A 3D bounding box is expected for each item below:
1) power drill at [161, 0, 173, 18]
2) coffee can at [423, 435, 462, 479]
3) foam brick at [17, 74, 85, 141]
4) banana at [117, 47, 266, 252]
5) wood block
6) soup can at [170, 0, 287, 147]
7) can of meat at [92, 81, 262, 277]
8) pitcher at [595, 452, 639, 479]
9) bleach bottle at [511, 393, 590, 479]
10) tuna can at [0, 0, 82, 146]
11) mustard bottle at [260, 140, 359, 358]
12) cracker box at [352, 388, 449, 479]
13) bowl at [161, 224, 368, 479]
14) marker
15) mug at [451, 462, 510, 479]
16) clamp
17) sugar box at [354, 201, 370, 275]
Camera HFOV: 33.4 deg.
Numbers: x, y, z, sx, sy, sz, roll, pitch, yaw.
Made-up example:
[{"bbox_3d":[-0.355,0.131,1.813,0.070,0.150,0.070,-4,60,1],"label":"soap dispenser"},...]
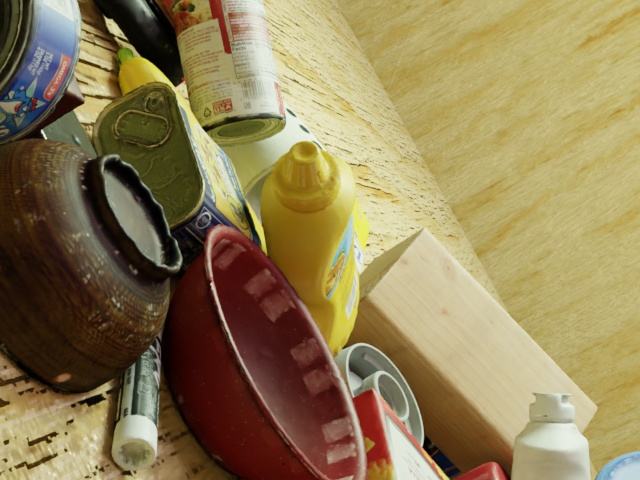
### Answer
[{"bbox_3d":[-0.111,-0.219,0.903,0.184,0.057,0.187,54,2,-5],"label":"power drill"},{"bbox_3d":[0.122,0.142,0.982,0.140,0.103,0.102,63,12,11],"label":"coffee can"},{"bbox_3d":[-0.153,-0.089,0.483,0.078,0.053,0.051,65,12,15],"label":"foam brick"},{"bbox_3d":[-0.083,-0.050,0.728,0.198,0.037,0.069,59,11,-7],"label":"banana"},{"bbox_3d":[0.111,0.103,0.871,0.206,0.090,0.091,46,-30,-5],"label":"wood block"},{"bbox_3d":[-0.065,-0.125,0.769,0.068,0.068,0.102,19,59,-73],"label":"soup can"},{"bbox_3d":[-0.082,-0.029,0.632,0.083,0.057,0.102,47,18,-56],"label":"can of meat"},{"bbox_3d":[0.237,0.281,0.826,0.145,0.149,0.243,-113,-160,-55],"label":"pitcher"},{"bbox_3d":[0.153,0.229,0.712,0.102,0.068,0.251,34,57,-75],"label":"bleach bottle"},{"bbox_3d":[-0.142,-0.082,0.431,0.086,0.086,0.033,64,13,17],"label":"tuna can"},{"bbox_3d":[-0.005,0.001,0.688,0.191,0.058,0.096,86,16,-58],"label":"mustard bottle"},{"bbox_3d":[0.059,0.216,0.609,0.164,0.072,0.214,53,15,-32],"label":"cracker box"},{"bbox_3d":[-0.037,0.074,0.575,0.162,0.055,0.162,56,12,-19],"label":"bowl"},{"bbox_3d":[-0.084,0.060,0.501,0.020,0.020,0.121,54,13,-29],"label":"marker"},{"bbox_3d":[0.115,0.224,0.801,0.093,0.081,0.117,59,11,-6],"label":"mug"},{"bbox_3d":[-0.145,-0.178,0.761,0.209,0.036,0.165,54,7,-43],"label":"clamp"},{"bbox_3d":[0.006,-0.021,1.022,0.093,0.048,0.176,59,10,-11],"label":"sugar box"}]
